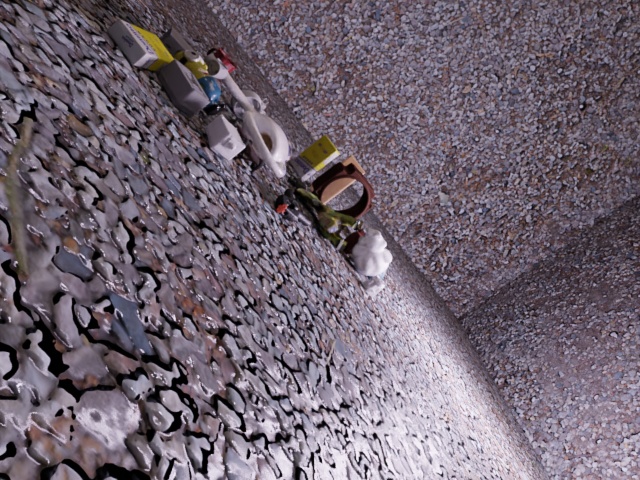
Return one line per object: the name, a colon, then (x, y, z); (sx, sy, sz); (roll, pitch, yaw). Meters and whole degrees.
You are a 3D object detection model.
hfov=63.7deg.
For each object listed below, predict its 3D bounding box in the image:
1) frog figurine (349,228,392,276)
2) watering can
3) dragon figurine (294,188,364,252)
frog figurine: (0.175, 0.042, 1.694); (0.137, 0.156, 0.126); (19, 50, -7)
watering can: (-0.183, -0.340, 1.532); (0.348, 0.103, 0.225); (62, 10, 3)
dragon figurine: (0.005, -0.083, 1.652); (0.245, 0.122, 0.408); (38, 5, 17)
